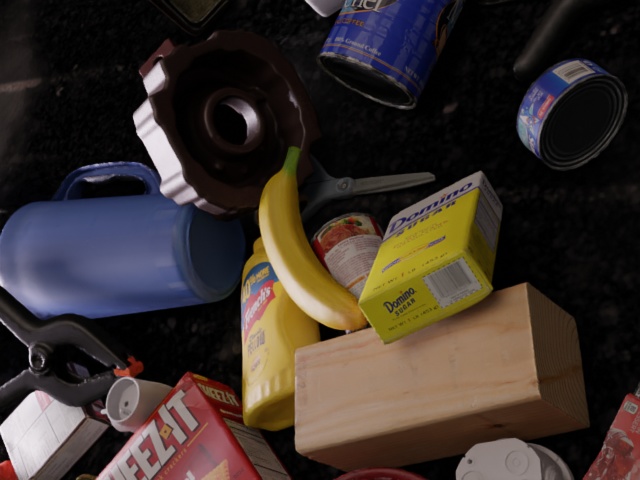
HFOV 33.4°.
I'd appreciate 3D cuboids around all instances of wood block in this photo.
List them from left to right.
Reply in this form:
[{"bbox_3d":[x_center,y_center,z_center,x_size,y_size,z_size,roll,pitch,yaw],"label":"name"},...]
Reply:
[{"bbox_3d":[0.089,0.113,0.822,0.206,0.090,0.090,-19,57,30],"label":"wood block"}]

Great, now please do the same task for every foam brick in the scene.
[{"bbox_3d":[-0.156,-0.177,1.187,0.053,0.051,0.078,-46,48,11],"label":"foam brick"}]

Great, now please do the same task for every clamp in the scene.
[{"bbox_3d":[-0.276,0.106,1.062,0.210,0.036,0.164,-1,101,21],"label":"clamp"},{"bbox_3d":[0.212,-0.228,0.928,0.171,0.039,0.120,-40,55,13],"label":"clamp"}]

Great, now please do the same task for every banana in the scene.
[{"bbox_3d":[-0.015,0.010,0.903,0.070,0.037,0.198,-58,42,39],"label":"banana"}]

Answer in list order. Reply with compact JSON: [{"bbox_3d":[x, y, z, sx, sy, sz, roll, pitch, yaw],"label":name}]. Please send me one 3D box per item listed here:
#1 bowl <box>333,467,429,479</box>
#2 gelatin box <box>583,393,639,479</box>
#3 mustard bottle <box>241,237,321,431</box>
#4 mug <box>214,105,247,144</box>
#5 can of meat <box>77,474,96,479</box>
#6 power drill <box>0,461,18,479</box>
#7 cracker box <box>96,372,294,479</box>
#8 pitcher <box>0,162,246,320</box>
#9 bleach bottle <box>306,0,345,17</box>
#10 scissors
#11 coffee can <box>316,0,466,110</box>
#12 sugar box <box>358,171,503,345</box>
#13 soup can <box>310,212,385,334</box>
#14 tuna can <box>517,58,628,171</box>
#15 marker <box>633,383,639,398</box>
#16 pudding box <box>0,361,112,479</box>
[{"bbox_3d":[0.046,0.252,0.781,0.162,0.055,0.162,-15,56,23],"label":"bowl"},{"bbox_3d":[0.222,0.160,0.720,0.073,0.030,0.089,28,88,24],"label":"gelatin box"},{"bbox_3d":[-0.037,0.067,0.962,0.096,0.058,0.191,-46,39,47],"label":"mustard bottle"},{"bbox_3d":[-0.093,-0.137,1.102,0.117,0.093,0.081,-20,46,-7],"label":"mug"},{"bbox_3d":[-0.237,0.289,1.019,0.084,0.057,0.102,-33,52,23],"label":"can of meat"},{"bbox_3d":[-0.355,0.257,1.041,0.057,0.187,0.185,-45,47,10],"label":"power drill"},{"bbox_3d":[-0.103,0.245,0.924,0.164,0.072,0.214,-49,47,8],"label":"cracker box"},{"bbox_3d":[-0.197,0.005,1.082,0.243,0.144,0.149,-6,110,33],"label":"pitcher"},{"bbox_3d":[0.086,-0.326,1.062,0.251,0.068,0.102,-28,54,23],"label":"bleach bottle"},{"bbox_3d":[0.019,-0.064,1.017,0.202,0.016,0.096,-21,57,29],"label":"scissors"},{"bbox_3d":[0.072,-0.206,0.985,0.103,0.102,0.140,21,83,43],"label":"coffee can"},{"bbox_3d":[0.091,0.008,0.834,0.093,0.048,0.176,-28,16,21],"label":"sugar box"},{"bbox_3d":[0.039,0.036,0.916,0.069,0.068,0.102,-38,51,18],"label":"soup can"},{"bbox_3d":[0.198,-0.099,0.843,0.086,0.086,0.034,-48,46,9],"label":"tuna can"},{"bbox_3d":[0.216,0.139,0.757,0.020,0.020,0.121,28,88,43],"label":"marker"},{"bbox_3d":[-0.277,0.194,1.111,0.113,0.039,0.090,-48,49,12],"label":"pudding box"}]
